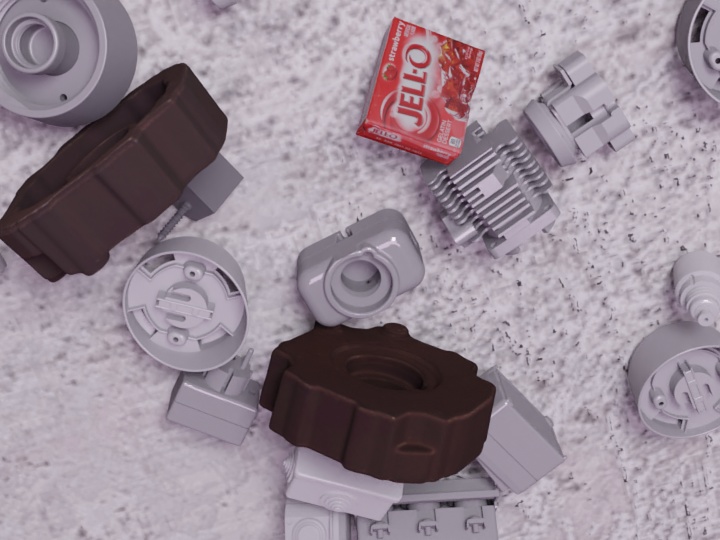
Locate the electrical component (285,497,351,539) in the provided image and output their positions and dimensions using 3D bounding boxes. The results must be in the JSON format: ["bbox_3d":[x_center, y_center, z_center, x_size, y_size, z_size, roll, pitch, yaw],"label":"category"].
[{"bbox_3d":[-0.035,0.223,0.923,0.051,0.080,0.080,-2,114,3],"label":"electrical component"}]

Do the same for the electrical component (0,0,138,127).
[{"bbox_3d":[-0.215,-0.154,0.742,0.108,0.060,0.108,1,96,8],"label":"electrical component"}]

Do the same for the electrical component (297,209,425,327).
[{"bbox_3d":[0.000,0.000,0.838,0.095,0.059,0.053,-26,112,8],"label":"electrical component"}]

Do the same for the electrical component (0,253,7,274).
[{"bbox_3d":[-0.310,-0.004,0.822,0.078,0.058,0.057,-41,106,14],"label":"electrical component"}]

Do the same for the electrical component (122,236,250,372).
[{"bbox_3d":[-0.134,0.025,0.839,0.099,0.064,0.099,-1,114,-2],"label":"electrical component"}]

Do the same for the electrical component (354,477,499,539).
[{"bbox_3d":[0.056,0.218,0.926,0.121,0.063,0.078,-3,155,-2],"label":"electrical component"}]

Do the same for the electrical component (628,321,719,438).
[{"bbox_3d":[0.273,0.092,0.889,0.099,0.064,0.099,-1,113,-2],"label":"electrical component"}]

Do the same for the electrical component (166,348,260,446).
[{"bbox_3d":[-0.112,0.092,0.879,0.066,0.047,0.076,23,110,-12],"label":"electrical component"}]

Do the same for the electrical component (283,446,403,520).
[{"bbox_3d":[-0.010,0.150,0.883,0.100,0.099,0.048,16,139,-8],"label":"electrical component"}]

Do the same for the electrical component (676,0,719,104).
[{"bbox_3d":[0.281,-0.168,0.776,0.099,0.064,0.099,-1,114,-2],"label":"electrical component"}]

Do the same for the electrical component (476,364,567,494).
[{"bbox_3d":[0.116,0.132,0.899,0.061,0.061,0.096,-41,109,14],"label":"electrical component"}]

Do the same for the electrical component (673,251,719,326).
[{"bbox_3d":[0.271,0.017,0.852,0.040,0.078,0.040,5,123,8],"label":"electrical component"}]

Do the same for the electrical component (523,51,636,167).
[{"bbox_3d":[0.159,-0.113,0.798,0.057,0.058,0.078,-34,111,8],"label":"electrical component"}]

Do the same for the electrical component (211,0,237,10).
[{"bbox_3d":[-0.089,-0.215,0.748,0.055,0.048,0.066,-39,110,5],"label":"electrical component"}]
